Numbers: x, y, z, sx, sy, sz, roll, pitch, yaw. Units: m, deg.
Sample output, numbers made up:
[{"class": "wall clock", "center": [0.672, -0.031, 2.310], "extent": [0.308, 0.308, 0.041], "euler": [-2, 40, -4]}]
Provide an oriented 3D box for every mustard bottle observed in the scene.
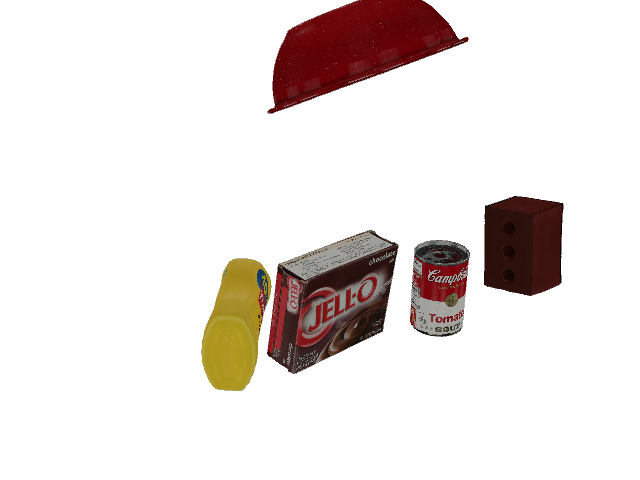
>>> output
[{"class": "mustard bottle", "center": [-0.088, 0.075, 1.175], "extent": [0.058, 0.096, 0.191], "euler": [2, 28, 3]}]

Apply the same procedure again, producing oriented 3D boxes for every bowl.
[{"class": "bowl", "center": [0.027, -0.148, 0.808], "extent": [0.162, 0.055, 0.162], "euler": [-20, 7, 2]}]

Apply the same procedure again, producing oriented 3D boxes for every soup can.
[{"class": "soup can", "center": [0.147, 0.059, 1.323], "extent": [0.068, 0.102, 0.068], "euler": [1, 25, -1]}]

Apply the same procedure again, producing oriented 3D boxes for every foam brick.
[{"class": "foam brick", "center": [0.182, 0.004, 0.960], "extent": [0.053, 0.078, 0.051], "euler": [12, 22, 42]}]

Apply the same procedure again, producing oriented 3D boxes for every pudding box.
[{"class": "pudding box", "center": [0.010, 0.049, 0.887], "extent": [0.039, 0.090, 0.113], "euler": [31, 37, 33]}]
